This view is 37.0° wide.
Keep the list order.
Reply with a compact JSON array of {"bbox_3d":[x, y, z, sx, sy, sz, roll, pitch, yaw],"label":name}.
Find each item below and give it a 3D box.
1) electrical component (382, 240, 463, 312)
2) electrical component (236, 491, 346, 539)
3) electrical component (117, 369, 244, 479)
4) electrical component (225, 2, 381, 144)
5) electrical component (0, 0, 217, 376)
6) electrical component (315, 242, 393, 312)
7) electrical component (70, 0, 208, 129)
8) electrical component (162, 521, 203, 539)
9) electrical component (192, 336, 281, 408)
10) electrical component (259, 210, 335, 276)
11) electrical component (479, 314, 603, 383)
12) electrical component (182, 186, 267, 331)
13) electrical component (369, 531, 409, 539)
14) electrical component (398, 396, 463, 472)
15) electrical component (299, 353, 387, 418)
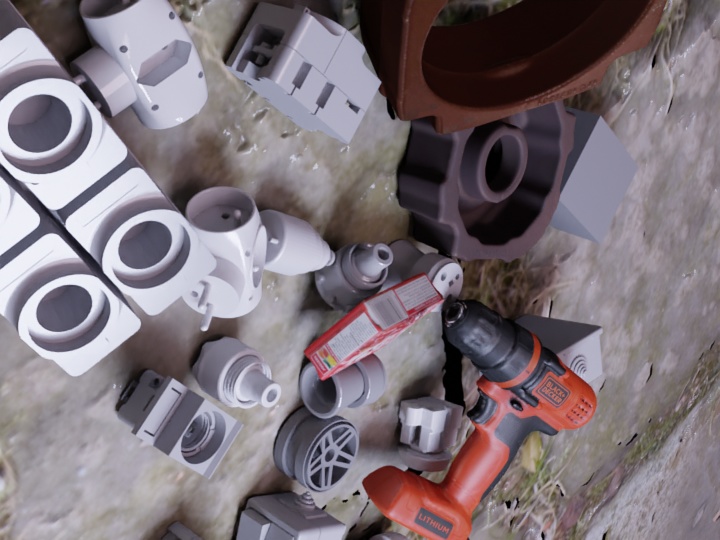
[{"bbox_3d":[0.048,0.005,0.853,0.045,0.055,0.045,-25,126,-40],"label":"electrical component"},{"bbox_3d":[-0.060,0.216,0.828,0.061,0.062,0.096,7,102,-50],"label":"electrical component"},{"bbox_3d":[-0.119,0.098,0.699,0.042,0.064,0.081,-58,141,-13],"label":"electrical component"},{"bbox_3d":[-0.033,-0.130,0.696,0.089,0.050,0.055,34,82,-51],"label":"electrical component"},{"bbox_3d":[-0.166,-0.035,0.558,0.105,0.060,0.186,-39,137,-5],"label":"electrical component"},{"bbox_3d":[0.000,0.000,0.784,0.048,0.062,0.048,15,60,-29],"label":"electrical component"},{"bbox_3d":[-0.133,-0.111,0.596,0.079,0.043,0.077,-40,136,-17],"label":"electrical component"},{"bbox_3d":[-0.118,0.236,0.776,0.050,0.056,0.089,-42,135,-28],"label":"electrical component"},{"bbox_3d":[-0.081,0.074,0.733,0.043,0.062,0.043,-25,126,-40],"label":"electrical component"},{"bbox_3d":[-0.046,-0.016,0.746,0.078,0.040,0.040,17,95,-51],"label":"electrical component"},{"bbox_3d":[0.166,0.083,0.996,0.100,0.100,0.048,-23,112,-41],"label":"electrical component"},{"bbox_3d":[-0.088,0.002,0.674,0.077,0.044,0.079,92,8,-46],"label":"electrical component"},{"bbox_3d":[0.016,0.257,0.951,0.055,0.045,0.045,0,108,-50],"label":"electrical component"},{"bbox_3d":[0.060,0.144,0.946,0.066,0.048,0.055,-1,101,-49],"label":"electrical component"},{"bbox_3d":[-0.012,0.087,0.832,0.055,0.045,0.045,-11,116,-47],"label":"electrical component"}]
